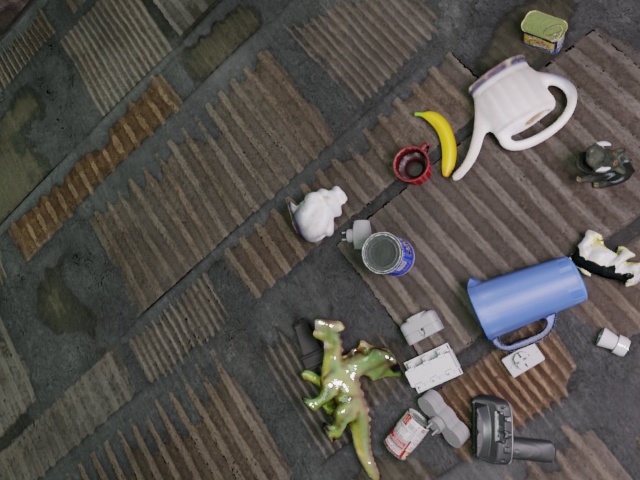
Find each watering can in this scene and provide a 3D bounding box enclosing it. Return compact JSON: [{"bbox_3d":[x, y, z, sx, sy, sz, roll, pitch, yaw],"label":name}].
[{"bbox_3d":[0.440,-0.310,1.267,0.345,0.103,0.227,-30,72,14],"label":"watering can"}]

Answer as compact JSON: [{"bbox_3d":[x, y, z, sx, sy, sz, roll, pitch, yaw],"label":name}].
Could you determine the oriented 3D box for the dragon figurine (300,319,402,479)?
[{"bbox_3d":[0.099,0.377,1.305,0.242,0.122,0.411,-39,86,5],"label":"dragon figurine"}]

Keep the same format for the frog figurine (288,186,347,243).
[{"bbox_3d":[0.004,-0.070,1.400,0.159,0.125,0.135,-21,108,9],"label":"frog figurine"}]
